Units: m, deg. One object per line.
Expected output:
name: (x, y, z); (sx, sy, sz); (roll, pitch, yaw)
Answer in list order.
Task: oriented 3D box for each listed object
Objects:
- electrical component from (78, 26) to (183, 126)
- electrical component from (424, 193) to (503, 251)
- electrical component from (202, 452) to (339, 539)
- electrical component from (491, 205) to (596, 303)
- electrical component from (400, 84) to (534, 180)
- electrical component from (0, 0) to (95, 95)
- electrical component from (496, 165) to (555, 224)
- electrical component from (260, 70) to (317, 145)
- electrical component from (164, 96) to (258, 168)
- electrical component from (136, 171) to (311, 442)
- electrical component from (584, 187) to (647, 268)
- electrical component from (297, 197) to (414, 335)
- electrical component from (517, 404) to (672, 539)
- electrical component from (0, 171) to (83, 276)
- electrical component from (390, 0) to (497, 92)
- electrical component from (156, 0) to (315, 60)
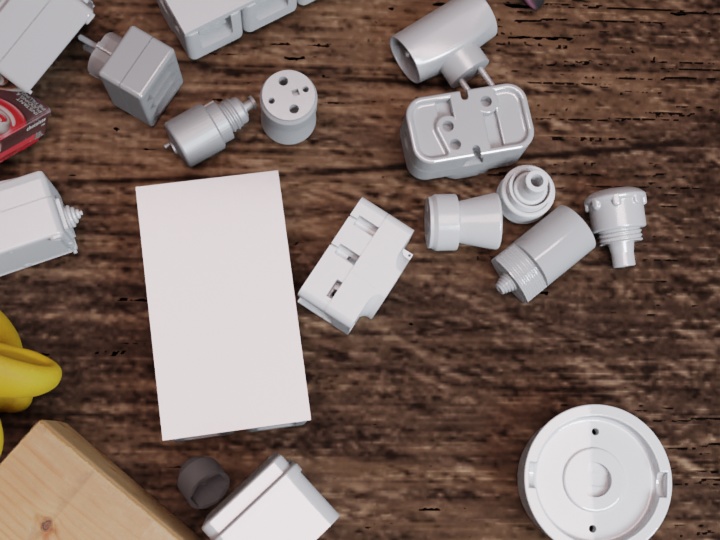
electrical component: (-0.185, -0.159, 0.835); (0.077, 0.065, 0.047); (31, 79, 4)
electrical component: (0.080, -0.037, 0.840); (0.055, 0.045, 0.045); (-1, 79, -4)
electrical component: (-0.065, 0.173, 0.754); (0.078, 0.113, 0.057); (-42, 88, -10)
electrical component: (0.139, -0.009, 0.839); (0.081, 0.043, 0.043); (-38, 84, -10)
electrical component: (0.082, -0.106, 0.846); (0.095, 0.059, 0.053); (-10, 80, -6)
electrical component: (-0.247, -0.193, 0.818); (0.061, 0.061, 0.096); (39, 97, -24)
electrical component: (0.131, -0.061, 0.839); (0.043, 0.062, 0.043); (1, 79, -4)
electrical component: (-0.056, -0.127, 0.843); (0.045, 0.055, 0.045); (1, 79, -4)
electrical component: (-0.116, -0.113, 0.844); (0.078, 0.040, 0.040); (-31, 83, -10)
electrical component: (-0.102, 0.029, 0.807); (0.105, 0.060, 0.186); (-7, 79, -5)
electrical component: (0.205, -0.033, 0.849); (0.048, 0.048, 0.062); (-7, 87, -5)
electrical component: (0.000, 0.000, 0.824); (0.056, 0.050, 0.089); (33, 79, 3)
electrical component: (0.169, 0.156, 0.800); (0.108, 0.060, 0.108); (1, 79, -4)
electrical component: (-0.258, -0.036, 0.808); (0.096, 0.061, 0.061); (-19, 81, -7)
electrical component: (0.077, -0.174, 0.867); (0.077, 0.044, 0.079); (-33, 83, -9)
electrical component: (-0.092, -0.245, 0.860); (0.150, 0.061, 0.089); (-29, 82, -9)
